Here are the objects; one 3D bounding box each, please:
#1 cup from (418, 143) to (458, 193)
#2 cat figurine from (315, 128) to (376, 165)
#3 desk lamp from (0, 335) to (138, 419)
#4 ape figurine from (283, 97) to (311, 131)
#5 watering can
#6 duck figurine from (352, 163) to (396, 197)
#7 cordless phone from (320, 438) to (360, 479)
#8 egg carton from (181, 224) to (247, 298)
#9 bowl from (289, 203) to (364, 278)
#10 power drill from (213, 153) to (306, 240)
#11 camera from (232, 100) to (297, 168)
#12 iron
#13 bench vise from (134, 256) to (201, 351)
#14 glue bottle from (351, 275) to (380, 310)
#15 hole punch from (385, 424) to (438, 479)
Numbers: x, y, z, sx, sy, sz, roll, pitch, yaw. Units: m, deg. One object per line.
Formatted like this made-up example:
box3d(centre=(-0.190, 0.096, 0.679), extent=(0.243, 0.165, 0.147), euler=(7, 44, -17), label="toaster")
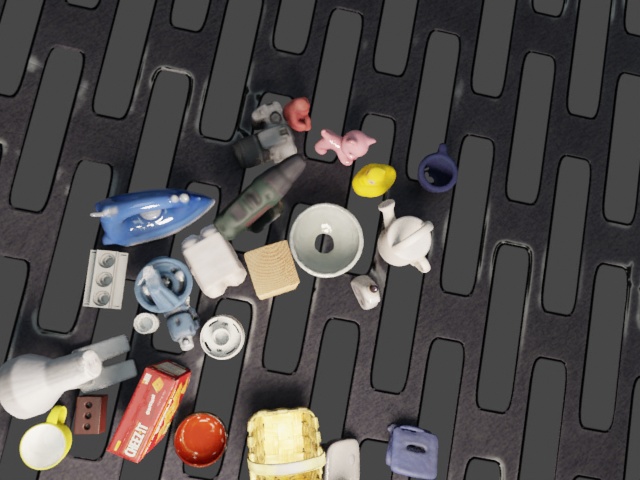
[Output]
box3d(centre=(0.266, -0.161, 1.333), extent=(0.091, 0.095, 0.118), euler=(12, 81, -3), label="cup")
box3d(centre=(0.058, -0.223, 1.310), extent=(0.128, 0.117, 0.067), euler=(21, 81, -2), label="cat figurine")
box3d(centre=(-0.498, 0.263, 1.144), extent=(0.203, 0.213, 0.118), euler=(-19, 84, -7), label="desk lamp")
box3d(centre=(-0.047, -0.299, 1.323), extent=(0.076, 0.092, 0.078), euler=(27, 81, -1), label="ape figurine")
box3d(centre=(0.186, -0.006, 1.254), extent=(0.173, 0.194, 0.101), euler=(35, 81, 0), label="watering can")
box3d(centre=(0.129, -0.146, 1.322), extent=(0.104, 0.086, 0.077), euler=(-20, 84, -8), label="duck figurine")
box3d(centre=(0.047, 0.495, 1.178), extent=(0.094, 0.185, 0.148), euler=(0, 82, -5), label="cordless phone")
box3d(centre=(-0.237, 0.047, 1.270), extent=(0.107, 0.069, 0.150), euler=(-31, 86, -8), label="egg carton")
box3d(centre=(0.012, 0.005, 1.297), extent=(0.167, 0.074, 0.167), euler=(1, 82, -5), label="bowl")
box3d(centre=(-0.125, -0.084, 1.228), extent=(0.230, 0.208, 0.075), euler=(-42, 87, -9), label="power drill")
box3d(centre=(-0.133, -0.230, 1.301), extent=(0.137, 0.100, 0.143), euler=(-21, 85, -8), label="camera")
box3d(centre=(-0.360, -0.069, 1.238), extent=(0.258, 0.141, 0.119), euler=(-15, 84, -7), label="iron")
box3d(centre=(-0.302, 0.119, 1.178), extent=(0.121, 0.219, 0.207), euler=(-40, 87, -9), label="bench vise")
box3d(centre=(0.105, 0.111, 1.241), extent=(0.037, 0.173, 0.078), euler=(-23, 85, -8), label="glue bottle")
box3d(centre=(0.200, 0.458, 1.245), extent=(0.108, 0.091, 0.101), euler=(12, 81, -3), label="hole punch")
